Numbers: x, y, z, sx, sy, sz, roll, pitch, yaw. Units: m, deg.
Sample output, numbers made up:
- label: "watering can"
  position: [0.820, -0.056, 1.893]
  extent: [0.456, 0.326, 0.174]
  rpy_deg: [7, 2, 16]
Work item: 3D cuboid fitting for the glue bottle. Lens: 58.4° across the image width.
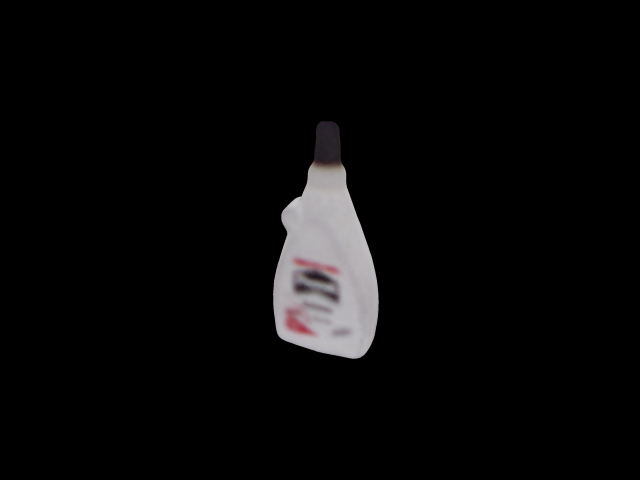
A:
- label: "glue bottle"
  position: [0.004, 0.001, 0.400]
  extent: [0.078, 0.173, 0.037]
  rpy_deg: [9, 30, 17]
